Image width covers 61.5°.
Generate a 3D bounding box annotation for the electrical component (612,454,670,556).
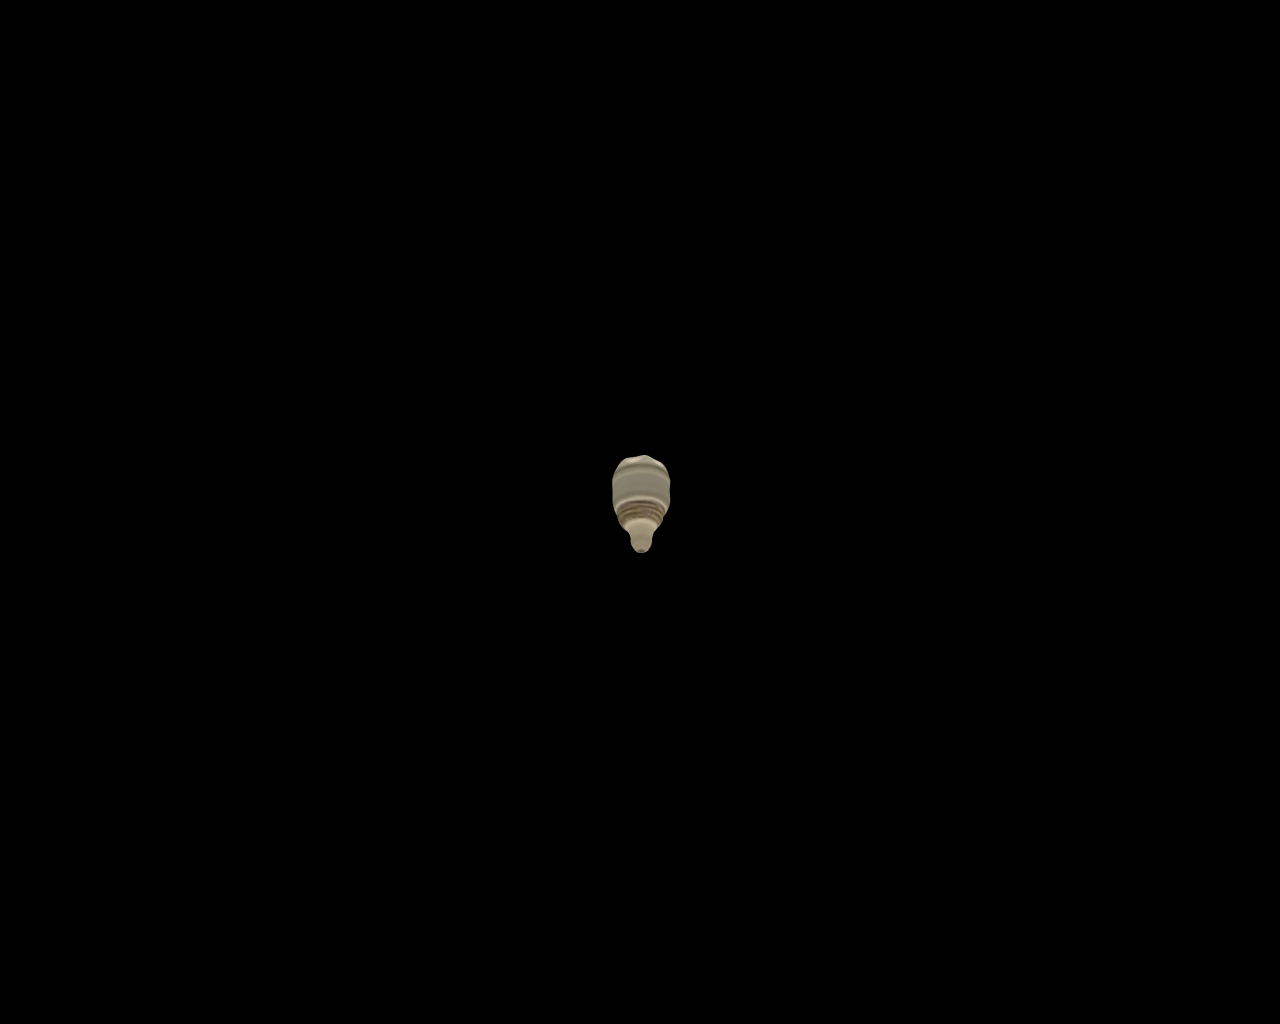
[{"bbox_3d":[0.001,-0.003,0.650,0.035,0.061,0.035,0,-31,0],"label":"electrical component"}]
